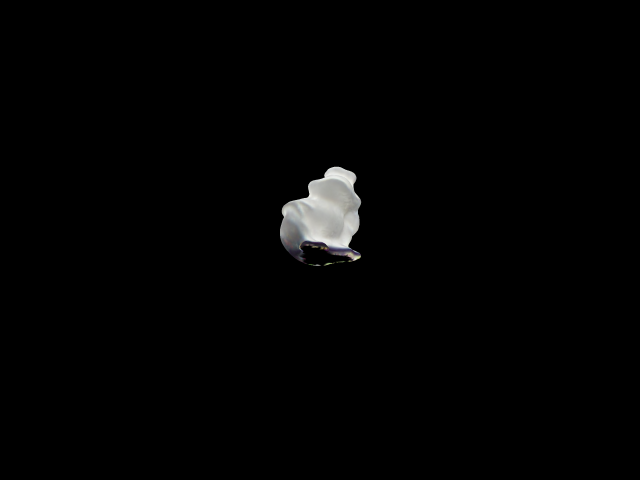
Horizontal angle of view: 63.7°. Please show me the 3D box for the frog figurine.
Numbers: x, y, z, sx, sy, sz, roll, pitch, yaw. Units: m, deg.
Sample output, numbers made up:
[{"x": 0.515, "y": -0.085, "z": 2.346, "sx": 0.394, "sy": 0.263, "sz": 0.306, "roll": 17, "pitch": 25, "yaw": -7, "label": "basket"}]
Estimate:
[{"x": 0.003, "y": -0.043, "z": 0.850, "sx": 0.137, "sy": 0.162, "sz": 0.120, "roll": 8, "pitch": -25, "yaw": -18, "label": "frog figurine"}]
